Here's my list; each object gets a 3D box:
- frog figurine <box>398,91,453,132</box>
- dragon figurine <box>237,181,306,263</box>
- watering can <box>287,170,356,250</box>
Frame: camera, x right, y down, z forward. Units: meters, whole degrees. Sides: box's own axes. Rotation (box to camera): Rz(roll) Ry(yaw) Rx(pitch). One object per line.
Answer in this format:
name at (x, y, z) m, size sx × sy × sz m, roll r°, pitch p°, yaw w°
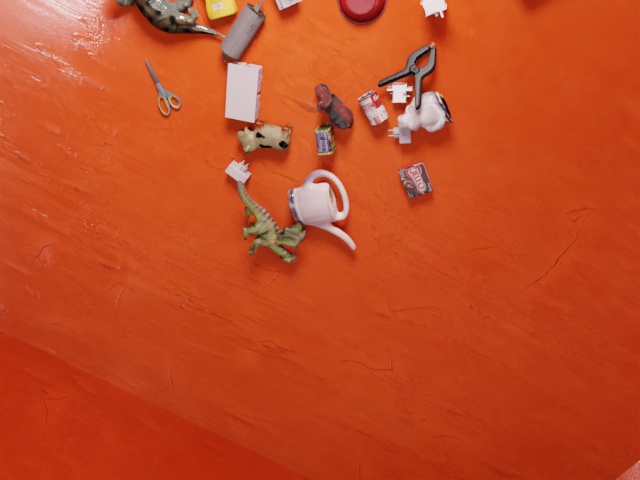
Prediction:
frog figurine at (0.336, -0.406, 1.678) m, size 0.158 × 0.126 × 0.135 m, roll -22°, pitch -52°, yaw 27°
dragon figurine at (-0.169, -0.050, 1.939) m, size 0.243 × 0.400 × 0.125 m, roll 4°, pitch 45°, yaw 11°
watering can at (0.006, -0.096, 1.910) m, size 0.224 × 0.341 × 0.106 m, roll -8°, pitch 27°, yaw 17°
